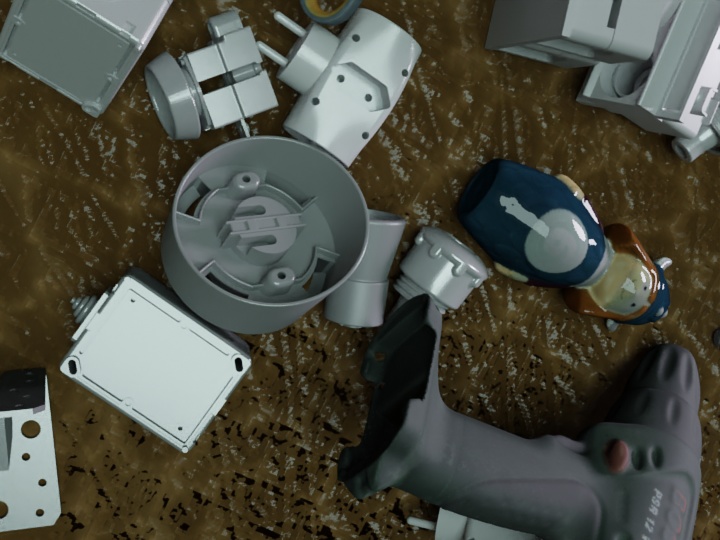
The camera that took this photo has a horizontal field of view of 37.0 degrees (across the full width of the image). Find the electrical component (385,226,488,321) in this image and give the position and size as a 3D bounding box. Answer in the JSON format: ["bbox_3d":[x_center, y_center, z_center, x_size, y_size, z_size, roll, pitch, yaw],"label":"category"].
[{"bbox_3d":[0.040,0.009,0.621,0.048,0.048,0.062,35,98,-16],"label":"electrical component"}]

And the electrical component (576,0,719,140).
[{"bbox_3d":[0.187,-0.143,0.626,0.063,0.079,0.121,22,92,-38],"label":"electrical component"}]

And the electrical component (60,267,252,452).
[{"bbox_3d":[-0.114,0.042,0.579,0.096,0.061,0.061,36,90,-10],"label":"electrical component"}]

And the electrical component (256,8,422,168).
[{"bbox_3d":[-0.019,-0.109,0.588,0.079,0.043,0.077,33,88,-16],"label":"electrical component"}]

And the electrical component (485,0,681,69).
[{"bbox_3d":[0.135,-0.208,0.582,0.060,0.105,0.186,11,95,-16],"label":"electrical component"}]

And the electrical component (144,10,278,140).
[{"bbox_3d":[-0.081,-0.098,0.574,0.055,0.048,0.066,-24,103,-18],"label":"electrical component"}]

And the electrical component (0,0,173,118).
[{"bbox_3d":[-0.136,-0.127,0.537,0.062,0.096,0.061,31,61,-17],"label":"electrical component"}]

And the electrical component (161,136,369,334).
[{"bbox_3d":[-0.053,-0.018,0.566,0.099,0.064,0.099,13,56,-21],"label":"electrical component"}]

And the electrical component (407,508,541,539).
[{"bbox_3d":[0.068,0.149,0.638,0.079,0.043,0.077,11,56,13],"label":"electrical component"}]

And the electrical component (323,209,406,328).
[{"bbox_3d":[0.000,0.000,0.611,0.044,0.044,0.065,5,101,-15],"label":"electrical component"}]

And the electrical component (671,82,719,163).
[{"bbox_3d":[0.218,-0.090,0.653,0.062,0.043,0.043,-38,105,-6],"label":"electrical component"}]
